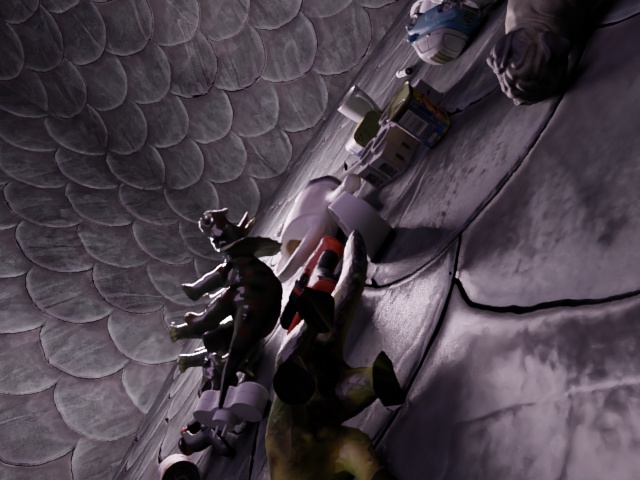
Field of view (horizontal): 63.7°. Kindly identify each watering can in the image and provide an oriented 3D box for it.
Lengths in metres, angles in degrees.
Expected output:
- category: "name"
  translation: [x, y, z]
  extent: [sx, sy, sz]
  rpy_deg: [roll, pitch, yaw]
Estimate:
- category: "watering can"
  translation: [0.003, -0.052, 1.028]
  extent: [0.103, 0.341, 0.230]
  rpy_deg: [31, 39, -10]

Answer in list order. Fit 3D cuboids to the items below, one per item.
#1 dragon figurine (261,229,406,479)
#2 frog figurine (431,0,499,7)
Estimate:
- category: "dragon figurine"
  translation: [-0.021, 0.182, 0.515]
  extent: [0.122, 0.238, 0.419]
  rpy_deg: [26, 33, -5]
- category: "frog figurine"
  translation: [0.272, -0.489, 0.970]
  extent: [0.158, 0.125, 0.136]
  rpy_deg: [-19, -26, 38]
